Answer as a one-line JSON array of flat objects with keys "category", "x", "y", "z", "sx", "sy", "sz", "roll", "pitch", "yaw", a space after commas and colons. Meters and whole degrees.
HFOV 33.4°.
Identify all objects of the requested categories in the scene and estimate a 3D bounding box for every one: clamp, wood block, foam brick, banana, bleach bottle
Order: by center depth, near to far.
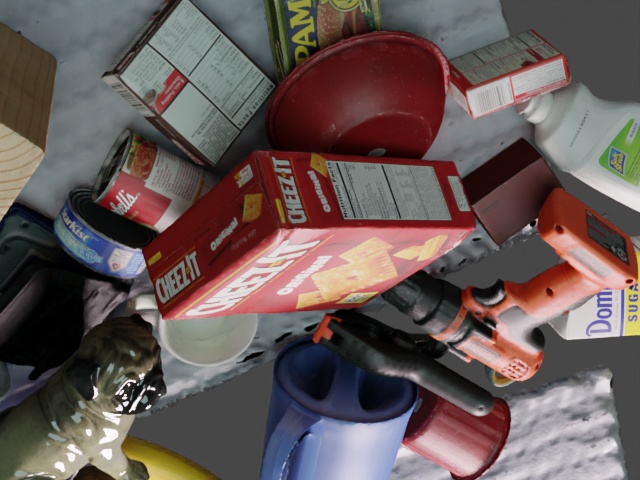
[{"category": "wood block", "x": -0.252, "y": -0.089, "z": 0.764, "sx": 0.090, "sy": 0.206, "sz": 0.091, "roll": 32, "pitch": 106, "yaw": -24}, {"category": "bleach bottle", "x": 0.290, "y": -0.081, "z": 0.953, "sx": 0.250, "sy": 0.068, "sz": 0.102, "roll": 24, "pitch": 88, "yaw": -15}, {"category": "foam brick", "x": 0.171, "y": -0.044, "z": 0.956, "sx": 0.078, "sy": 0.051, "sz": 0.053, "roll": -34, "pitch": 116, "yaw": 7}, {"category": "clamp", "x": 0.071, "y": 0.099, "z": 0.973, "sx": 0.171, "sy": 0.120, "sz": 0.039, "roll": 25, "pitch": 100, "yaw": -16}, {"category": "banana", "x": -0.143, "y": 0.228, "z": 1.019, "sx": 0.197, "sy": 0.069, "sz": 0.037, "roll": 31, "pitch": 99, "yaw": -5}]

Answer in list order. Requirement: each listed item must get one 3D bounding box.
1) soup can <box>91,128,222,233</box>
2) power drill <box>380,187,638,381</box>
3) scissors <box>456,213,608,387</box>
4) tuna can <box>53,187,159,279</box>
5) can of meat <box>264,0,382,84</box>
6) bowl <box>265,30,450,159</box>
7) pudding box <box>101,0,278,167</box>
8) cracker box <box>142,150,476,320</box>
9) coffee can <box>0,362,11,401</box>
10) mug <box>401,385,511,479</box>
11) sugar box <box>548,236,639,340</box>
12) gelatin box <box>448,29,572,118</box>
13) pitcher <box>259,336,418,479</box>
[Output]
[{"category": "soup can", "x": -0.130, "y": -0.041, "z": 0.890, "sx": 0.102, "sy": 0.068, "sz": 0.068, "roll": 27, "pitch": 108, "yaw": -22}, {"category": "power drill", "x": 0.167, "y": 0.036, "z": 0.940, "sx": 0.184, "sy": 0.057, "sz": 0.188, "roll": 30, "pitch": 131, "yaw": -21}, {"category": "scissors", "x": 0.196, "y": 0.053, "z": 1.029, "sx": 0.096, "sy": 0.016, "sz": 0.202, "roll": 13, "pitch": 112, "yaw": -17}, {"category": "tuna can", "x": -0.177, "y": -0.006, "z": 0.888, "sx": 0.086, "sy": 0.086, "sz": 0.034, "roll": 26, "pitch": 110, "yaw": -22}, {"category": "can of meat", "x": 0.003, "y": -0.172, "z": 0.858, "sx": 0.084, "sy": 0.057, "sz": 0.102, "roll": -13, "pitch": 118, "yaw": -8}, {"category": "bowl", "x": 0.039, "y": -0.092, "z": 0.866, "sx": 0.162, "sy": 0.055, "sz": 0.162, "roll": -14, "pitch": 147, "yaw": -9}, {"category": "pudding box", "x": -0.102, "y": -0.127, "z": 0.853, "sx": 0.113, "sy": 0.039, "sz": 0.090, "roll": 43, "pitch": 76, "yaw": -27}, {"category": "cracker box", "x": -0.006, "y": 0.001, "z": 0.848, "sx": 0.213, "sy": 0.072, "sz": 0.164, "roll": -1, "pitch": 154, "yaw": -42}, {"category": "coffee can", "x": -0.349, "y": 0.155, "z": 0.925, "sx": 0.102, "sy": 0.103, "sz": 0.140, "roll": 30, "pitch": 107, "yaw": -23}, {"category": "mug", "x": 0.118, "y": 0.181, "z": 1.045, "sx": 0.081, "sy": 0.093, "sz": 0.117, "roll": 32, "pitch": 142, "yaw": -18}, {"category": "sugar box", "x": 0.311, "y": 0.043, "z": 1.021, "sx": 0.176, "sy": 0.048, "sz": 0.093, "roll": -4, "pitch": 117, "yaw": -18}, {"category": "gelatin box", "x": 0.154, "y": -0.139, "z": 0.893, "sx": 0.089, "sy": 0.073, "sz": 0.030, "roll": -20, "pitch": 119, "yaw": -2}, {"category": "pitcher", "x": -0.003, "y": 0.225, "z": 1.008, "sx": 0.149, "sy": 0.145, "sz": 0.243, "roll": 3, "pitch": 118, "yaw": -16}]
